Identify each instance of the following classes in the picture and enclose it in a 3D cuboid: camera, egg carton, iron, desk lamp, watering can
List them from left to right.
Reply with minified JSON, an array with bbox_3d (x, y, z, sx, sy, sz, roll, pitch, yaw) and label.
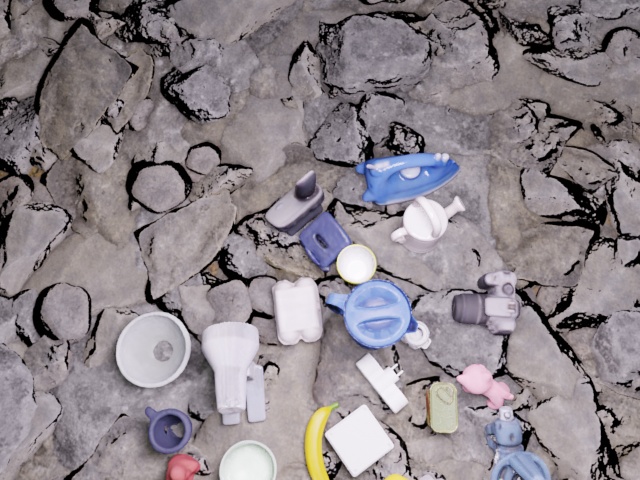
[{"bbox_3d":[-0.176,0.285,1.208,0.118,0.213,0.203,-7,75,0],"label":"desk lamp"},{"bbox_3d":[-0.051,0.162,1.312,0.107,0.069,0.150,-9,75,-1],"label":"egg carton"},{"bbox_3d":[0.219,-0.170,1.356,0.258,0.141,0.118,-12,75,-1],"label":"iron"},{"bbox_3d":[0.242,-0.046,1.295,0.101,0.194,0.173,41,80,12],"label":"watering can"},{"bbox_3d":[0.371,0.139,1.290,0.136,0.101,0.143,3,75,2],"label":"camera"}]

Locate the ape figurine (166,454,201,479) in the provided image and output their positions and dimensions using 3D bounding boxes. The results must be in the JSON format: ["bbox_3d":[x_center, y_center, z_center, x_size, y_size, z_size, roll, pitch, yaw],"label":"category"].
[{"bbox_3d":[-0.296,0.495,1.218,0.078,0.092,0.076,-24,76,-5],"label":"ape figurine"}]

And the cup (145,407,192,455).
[{"bbox_3d":[-0.325,0.404,1.242,0.117,0.095,0.092,37,79,11],"label":"cup"}]

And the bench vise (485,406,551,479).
[{"bbox_3d":[0.388,0.449,1.145,0.121,0.220,0.207,-25,76,-5],"label":"bench vise"}]

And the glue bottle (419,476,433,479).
[{"bbox_3d":[0.236,0.524,1.154,0.037,0.173,0.078,-27,76,-5],"label":"glue bottle"}]

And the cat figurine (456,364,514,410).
[{"bbox_3d":[0.357,0.312,1.236,0.127,0.118,0.067,29,78,9],"label":"cat figurine"}]

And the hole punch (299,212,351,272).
[{"bbox_3d":[0.012,0.005,1.341,0.101,0.091,0.108,-37,77,-8],"label":"hole punch"}]

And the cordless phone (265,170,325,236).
[{"bbox_3d":[-0.061,-0.095,1.321,0.094,0.185,0.148,43,80,12],"label":"cordless phone"}]

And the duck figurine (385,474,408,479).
[{"bbox_3d":[0.174,0.545,1.195,0.077,0.086,0.104,-32,76,-7],"label":"duck figurine"}]

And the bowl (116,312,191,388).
[{"bbox_3d":[-0.367,0.250,1.294,0.167,0.075,0.167,0,75,2],"label":"bowl"}]
